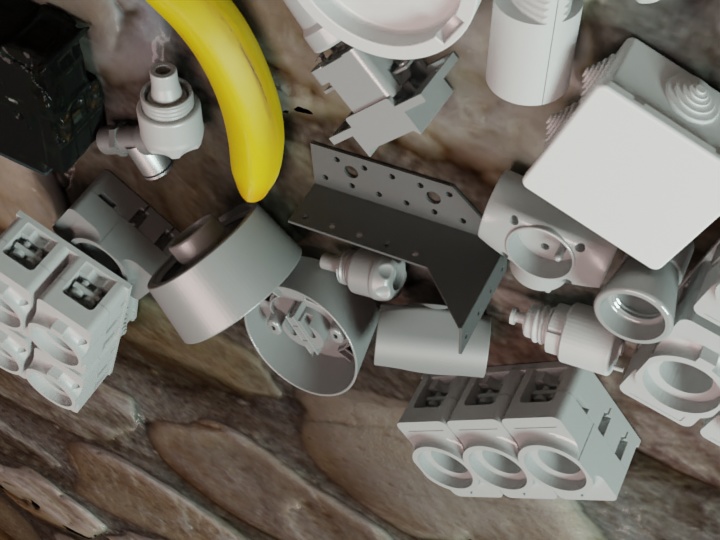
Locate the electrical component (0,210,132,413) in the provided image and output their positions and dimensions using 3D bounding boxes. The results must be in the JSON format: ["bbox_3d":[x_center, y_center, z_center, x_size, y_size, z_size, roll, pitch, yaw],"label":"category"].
[{"bbox_3d":[-0.260,0.045,0.896,0.105,0.060,0.186,34,149,1],"label":"electrical component"}]

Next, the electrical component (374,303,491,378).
[{"bbox_3d":[0.051,0.052,0.764,0.077,0.044,0.079,6,169,3],"label":"electrical component"}]

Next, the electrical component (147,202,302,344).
[{"bbox_3d":[-0.103,-0.005,0.770,0.108,0.108,0.060,-18,115,49],"label":"electrical component"}]

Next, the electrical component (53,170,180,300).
[{"bbox_3d":[-0.193,-0.024,0.858,0.089,0.055,0.050,42,144,-13],"label":"electrical component"}]

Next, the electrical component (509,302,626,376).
[{"bbox_3d":[0.135,0.040,0.692,0.078,0.040,0.040,17,142,22],"label":"electrical component"}]

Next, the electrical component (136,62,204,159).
[{"bbox_3d":[-0.127,-0.108,0.715,0.043,0.043,0.062,21,142,16],"label":"electrical component"}]

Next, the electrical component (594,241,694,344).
[{"bbox_3d":[0.162,0.003,0.603,0.044,0.065,0.044,21,144,16],"label":"electrical component"}]

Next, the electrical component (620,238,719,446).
[{"bbox_3d":[0.232,0.034,0.591,0.105,0.060,0.186,29,145,5],"label":"electrical component"}]

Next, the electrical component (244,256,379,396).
[{"bbox_3d":[-0.036,0.039,0.803,0.099,0.064,0.099,21,148,14],"label":"electrical component"}]

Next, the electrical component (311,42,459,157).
[{"bbox_3d":[0.010,-0.106,0.610,0.081,0.042,0.063,-18,120,48],"label":"electrical component"}]

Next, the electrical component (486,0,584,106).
[{"bbox_3d":[0.086,-0.125,0.526,0.043,0.043,0.081,21,143,17],"label":"electrical component"}]

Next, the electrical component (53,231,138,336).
[{"bbox_3d":[-0.247,0.017,0.957,0.100,0.048,0.099,30,146,5],"label":"electrical component"}]

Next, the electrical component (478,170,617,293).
[{"bbox_3d":[0.111,-0.014,0.642,0.077,0.044,0.079,24,145,12],"label":"electrical component"}]

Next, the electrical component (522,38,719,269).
[{"bbox_3d":[0.146,-0.060,0.554,0.100,0.048,0.099,33,145,0],"label":"electrical component"}]

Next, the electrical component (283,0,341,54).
[{"bbox_3d":[-0.022,-0.148,0.587,0.040,0.040,0.046,-17,117,48],"label":"electrical component"}]

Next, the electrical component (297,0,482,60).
[{"bbox_3d":[0.019,-0.163,0.518,0.108,0.060,0.108,21,144,16],"label":"electrical component"}]

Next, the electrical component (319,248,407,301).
[{"bbox_3d":[0.000,0.000,0.755,0.061,0.035,0.035,15,142,28],"label":"electrical component"}]

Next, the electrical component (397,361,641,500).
[{"bbox_3d":[0.113,0.123,0.792,0.150,0.061,0.089,-10,127,45],"label":"electrical component"}]
